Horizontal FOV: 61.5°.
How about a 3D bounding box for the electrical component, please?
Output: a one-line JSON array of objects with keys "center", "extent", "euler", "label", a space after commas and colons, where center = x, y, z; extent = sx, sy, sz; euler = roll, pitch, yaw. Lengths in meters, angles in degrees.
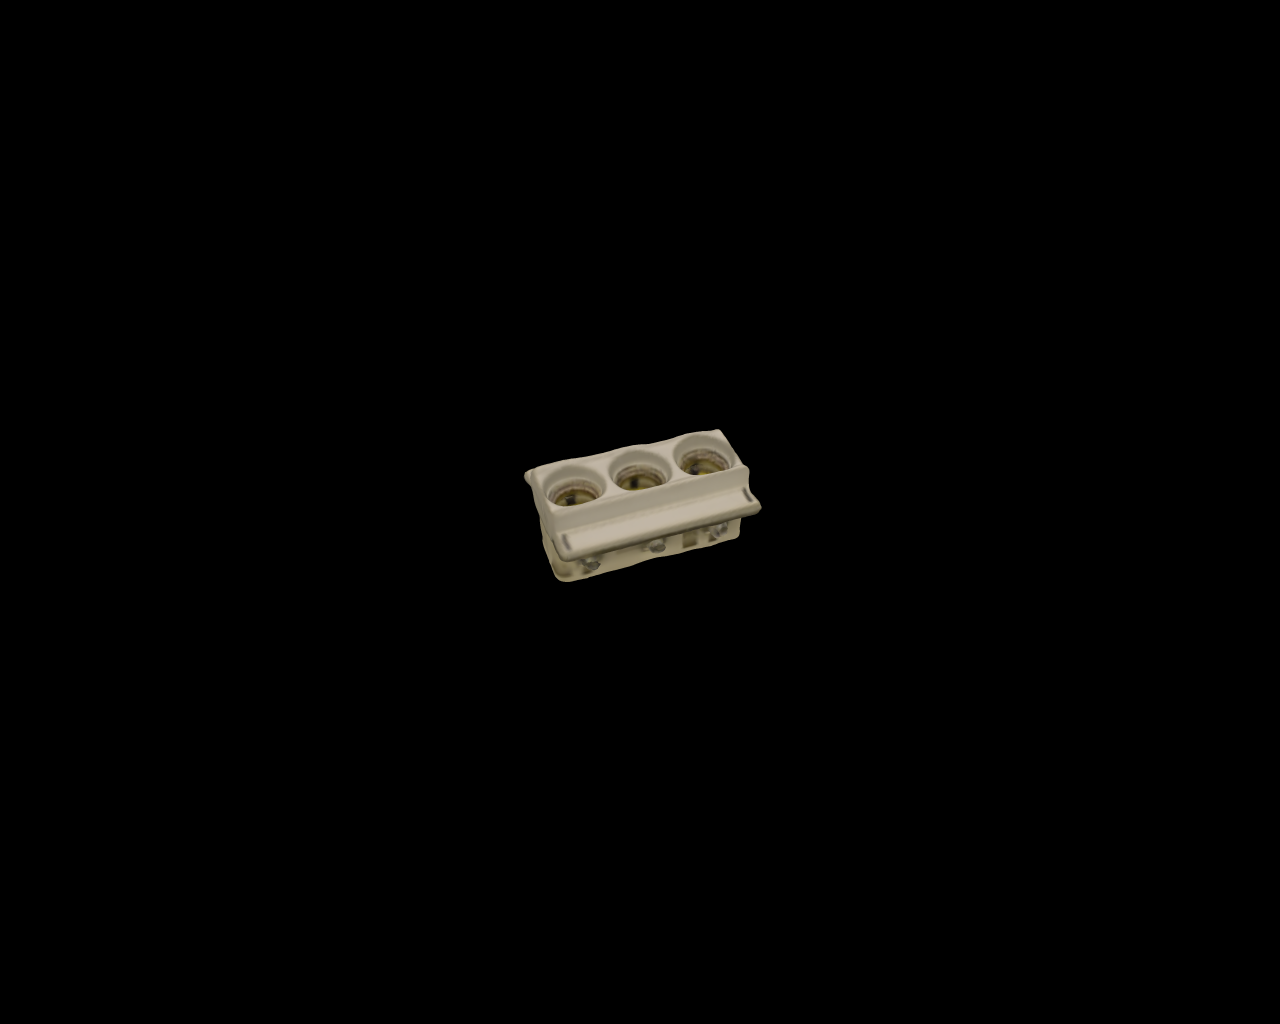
[{"center": [0.001, -0.003, 0.650], "extent": [0.121, 0.063, 0.079], "euler": [-14, 44, -15], "label": "electrical component"}]
